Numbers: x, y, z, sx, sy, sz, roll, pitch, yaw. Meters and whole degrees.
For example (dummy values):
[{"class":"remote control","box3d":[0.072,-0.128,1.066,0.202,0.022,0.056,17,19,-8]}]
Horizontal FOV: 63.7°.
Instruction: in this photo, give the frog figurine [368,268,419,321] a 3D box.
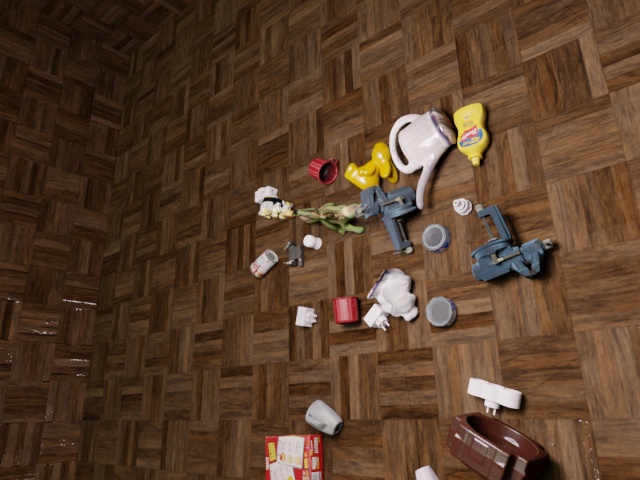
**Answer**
[{"class":"frog figurine","box3d":[0.244,0.171,1.605,0.160,0.122,0.137,33,93,8]}]

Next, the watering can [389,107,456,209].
[{"class":"watering can","box3d":[0.339,-0.283,1.648,0.221,0.103,0.355,-35,53,29]}]

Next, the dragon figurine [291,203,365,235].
[{"class":"dragon figurine","box3d":[0.005,-0.091,1.806,0.409,0.242,0.123,-2,81,41]}]
